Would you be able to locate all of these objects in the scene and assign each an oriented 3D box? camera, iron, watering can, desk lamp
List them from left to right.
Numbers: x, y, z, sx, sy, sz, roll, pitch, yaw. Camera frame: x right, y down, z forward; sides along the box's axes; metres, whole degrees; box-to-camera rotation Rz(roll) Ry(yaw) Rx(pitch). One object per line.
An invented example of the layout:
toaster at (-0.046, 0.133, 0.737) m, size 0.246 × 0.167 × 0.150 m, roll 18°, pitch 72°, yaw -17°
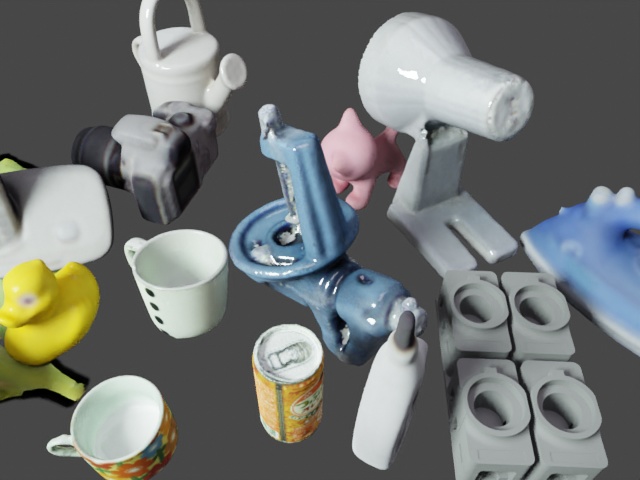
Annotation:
camera at (-0.207, -0.108, 0.668) m, size 0.136 × 0.101 × 0.143 m, roll 13°, pitch 49°, yaw 11°
watering can at (-0.165, -0.222, 0.709) m, size 0.172 × 0.194 × 0.101 m, roll 10°, pitch 49°, yaw 8°
desk lamp at (0.132, -0.103, 0.595) m, size 0.118 × 0.214 × 0.202 m, roll -23°, pitch 52°, yaw -20°
iron at (0.319, 0.019, 0.537) m, size 0.257 × 0.141 × 0.119 m, roll 34°, pitch 56°, yaw 26°

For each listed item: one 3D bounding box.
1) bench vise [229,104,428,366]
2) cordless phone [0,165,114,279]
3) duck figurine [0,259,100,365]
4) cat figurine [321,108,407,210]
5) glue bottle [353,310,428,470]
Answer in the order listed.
bench vise at (0.010, -0.006, 0.501) m, size 0.207 × 0.220 × 0.122 m, roll 19°, pitch 50°, yaw 15°
cordless phone at (-0.292, -0.053, 0.560) m, size 0.148 × 0.185 × 0.094 m, roll -13°, pitch 49°, yaw -12°
duck figurine at (-0.257, 0.053, 0.532) m, size 0.077 × 0.086 × 0.105 m, roll 17°, pitch 50°, yaw 14°
cat figurine at (0.048, -0.100, 0.655) m, size 0.128 × 0.118 × 0.067 m, roll -33°, pitch 56°, yaw -27°
glue bottle at (0.057, 0.106, 0.432) m, size 0.037 × 0.173 × 0.078 m, roll 21°, pitch 51°, yaw 17°
